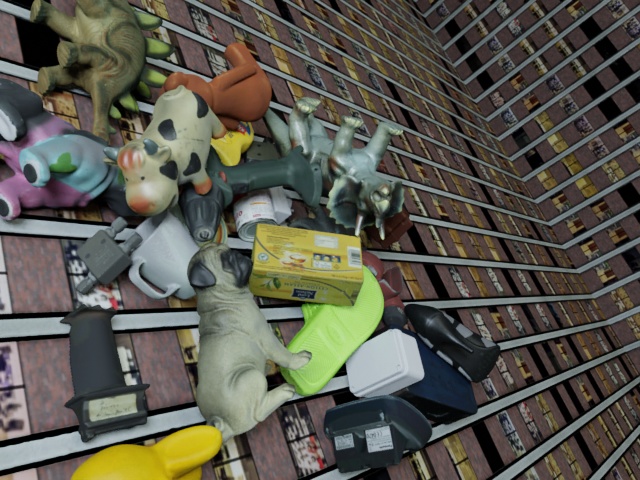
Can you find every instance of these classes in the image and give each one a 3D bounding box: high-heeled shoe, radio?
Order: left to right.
[{"bbox_3d":[0.186,0.247,0.975,0.229,0.073,0.131,26,42,-35],"label":"radio"},{"bbox_3d":[0.248,0.189,1.009,0.145,0.086,0.248,32,-5,35],"label":"high-heeled shoe"}]

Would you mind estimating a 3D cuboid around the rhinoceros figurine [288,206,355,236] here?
[{"bbox_3d":[-0.002,-0.003,0.979,0.190,0.073,0.112,-16,79,-57],"label":"rhinoceros figurine"}]

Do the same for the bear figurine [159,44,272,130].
[{"bbox_3d":[-0.179,-0.232,0.845,0.196,0.120,0.132,-15,50,-37],"label":"bear figurine"}]

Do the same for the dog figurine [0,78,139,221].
[{"bbox_3d":[-0.299,-0.106,0.658,0.191,0.108,0.219,54,27,6],"label":"dog figurine"}]

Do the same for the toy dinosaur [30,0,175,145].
[{"bbox_3d":[-0.330,-0.323,0.832,0.198,0.105,0.471,21,53,-52],"label":"toy dinosaur"}]

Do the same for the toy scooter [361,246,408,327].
[{"bbox_3d":[0.112,0.075,1.042,0.183,0.075,0.135,47,33,-17],"label":"toy scooter"}]

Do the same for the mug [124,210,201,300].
[{"bbox_3d":[-0.191,0.032,0.685,0.107,0.081,0.110,48,26,-27],"label":"mug"}]

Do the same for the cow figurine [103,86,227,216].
[{"bbox_3d":[-0.187,-0.111,0.660,0.127,0.086,0.195,61,30,-48],"label":"cow figurine"}]

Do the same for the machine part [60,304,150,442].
[{"bbox_3d":[-0.232,0.136,0.571,0.084,0.039,0.139,-4,65,-45],"label":"machine part"}]

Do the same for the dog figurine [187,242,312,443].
[{"bbox_3d":[-0.119,0.113,0.631,0.190,0.121,0.172,57,24,-13],"label":"dog figurine"}]

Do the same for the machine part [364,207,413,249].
[{"bbox_3d":[0.095,-0.091,1.105,0.201,0.087,0.201,45,10,-11],"label":"machine part"}]

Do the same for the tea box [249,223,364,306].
[{"bbox_3d":[-0.023,0.039,0.837,0.170,0.068,0.098,8,45,-7],"label":"tea box"}]

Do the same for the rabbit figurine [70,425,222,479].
[{"bbox_3d":[-0.145,0.249,0.508,0.173,0.121,0.162,32,30,2],"label":"rabbit figurine"}]

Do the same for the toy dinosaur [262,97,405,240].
[{"bbox_3d":[0.007,-0.138,0.946,0.131,0.192,0.405,-4,25,-45],"label":"toy dinosaur"}]

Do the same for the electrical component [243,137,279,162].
[{"bbox_3d":[-0.106,-0.148,1.007,0.078,0.045,0.102,0,52,-19],"label":"electrical component"}]

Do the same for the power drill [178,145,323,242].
[{"bbox_3d":[-0.104,-0.075,0.781,0.207,0.085,0.232,-12,37,-18],"label":"power drill"}]

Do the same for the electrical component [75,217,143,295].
[{"bbox_3d":[-0.255,0.018,0.630,0.063,0.094,0.021,36,-13,31],"label":"electrical component"}]

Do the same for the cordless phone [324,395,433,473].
[{"bbox_3d":[0.111,0.267,0.783,0.184,0.147,0.089,6,63,-47],"label":"cordless phone"}]
